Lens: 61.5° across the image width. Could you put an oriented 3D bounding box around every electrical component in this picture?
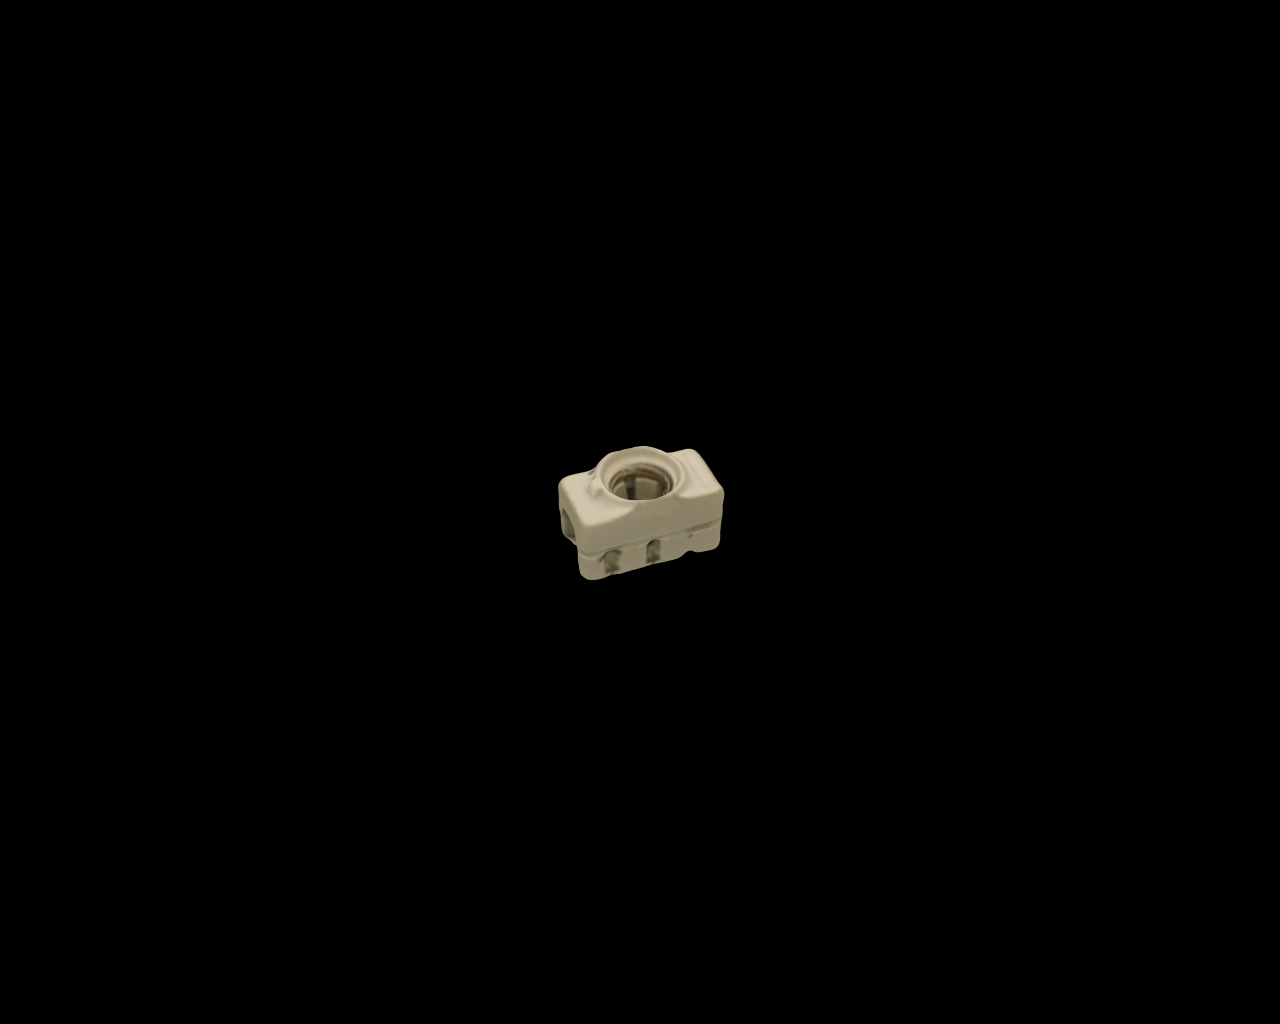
[{"bbox_3d":[0.001,-0.003,0.650,0.090,0.055,0.050,-14,44,-15],"label":"electrical component"}]
